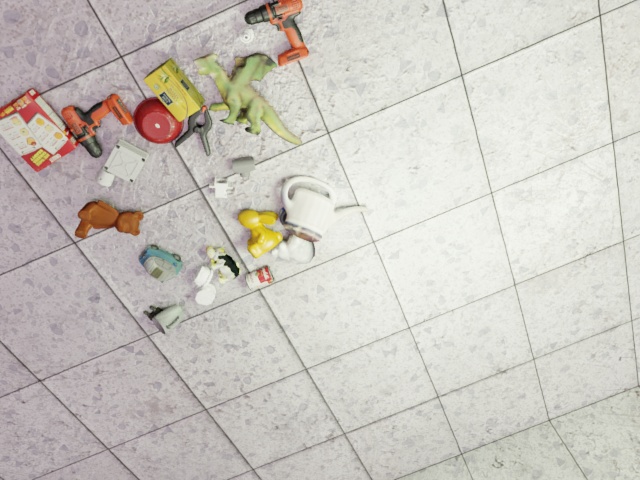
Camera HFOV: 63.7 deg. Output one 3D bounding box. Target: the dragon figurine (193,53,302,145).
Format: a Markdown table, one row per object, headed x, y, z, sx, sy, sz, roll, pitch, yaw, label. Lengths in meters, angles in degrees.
| x | y | z | sx | sy | sz | roll | pitch | yaw | label |
| --- | --- | --- | --- | --- | --- | --- | --- | --- | --- |
| -0.213 | -0.475 | 1.655 | 0.409 | 0.124 | 0.240 | 16 | 107 | -19 | dragon figurine |

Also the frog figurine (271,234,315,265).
| x | y | z | sx | sy | sz | roll | pitch | yaw | label |
| --- | --- | --- | --- | --- | --- | --- | --- | --- | --- |
| -0.102 | 0.036 | 1.945 | 0.160 | 0.125 | 0.134 | -13 | 141 | -15 | frog figurine |

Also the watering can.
| x | y | z | sx | sy | sz | roll | pitch | yaw | label |
| --- | --- | --- | --- | --- | --- | --- | --- | --- | --- |
| 0.006 | -0.094 | 1.875 | 0.346 | 0.104 | 0.226 | 23 | 82 | -18 | watering can |
